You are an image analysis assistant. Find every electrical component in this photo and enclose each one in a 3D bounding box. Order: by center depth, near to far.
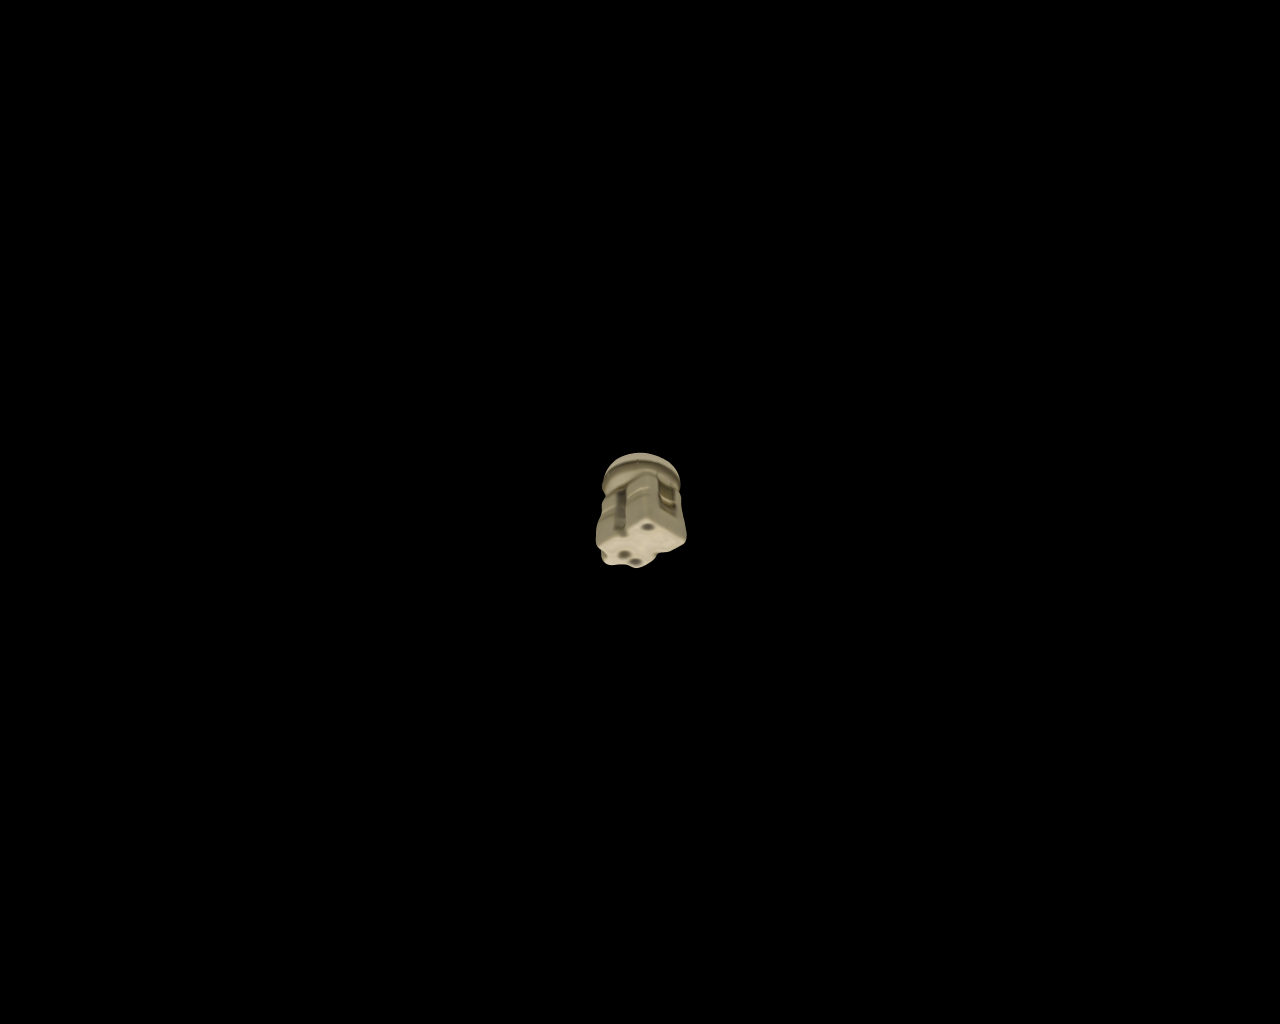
[{"bbox_3d":[0.001,-0.003,0.650,0.066,0.055,0.048,-29,-46,33],"label":"electrical component"}]
